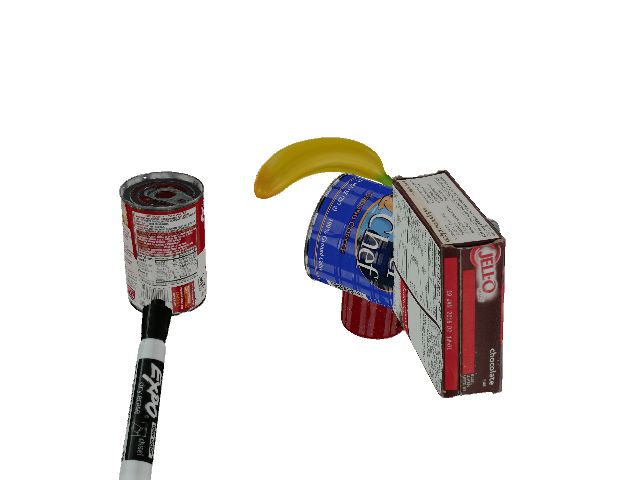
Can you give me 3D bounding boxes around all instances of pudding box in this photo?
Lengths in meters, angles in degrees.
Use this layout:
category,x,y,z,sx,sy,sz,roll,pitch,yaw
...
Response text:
category,x,y,z,sx,sy,sz,roll,pitch,yaw
pudding box,0.069,0.021,0.594,0.039,0.090,0.113,-6,23,-10

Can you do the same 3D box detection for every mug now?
category,x,y,z,sx,sy,sz,roll,pitch,yaw
mug,0.077,0.072,1.305,0.117,0.081,0.093,23,33,32

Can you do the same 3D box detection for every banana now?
category,x,y,z,sx,sy,sz,roll,pitch,yaw
banana,0.000,-0.080,1.138,0.197,0.037,0.070,-7,48,-39

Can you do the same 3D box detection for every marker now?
category,x,y,z,sx,sy,sz,roll,pitch,yaw
marker,-0.107,0.093,0.656,0.020,0.121,0.020,3,-26,1

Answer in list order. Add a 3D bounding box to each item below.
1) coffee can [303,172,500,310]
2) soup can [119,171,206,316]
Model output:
category,x,y,z,sx,sy,sz,roll,pitch,yaw
coffee can,0.071,0.010,0.928,0.140,0.103,0.102,20,8,24
soup can,-0.128,0.003,0.879,0.068,0.102,0.068,1,28,-1
